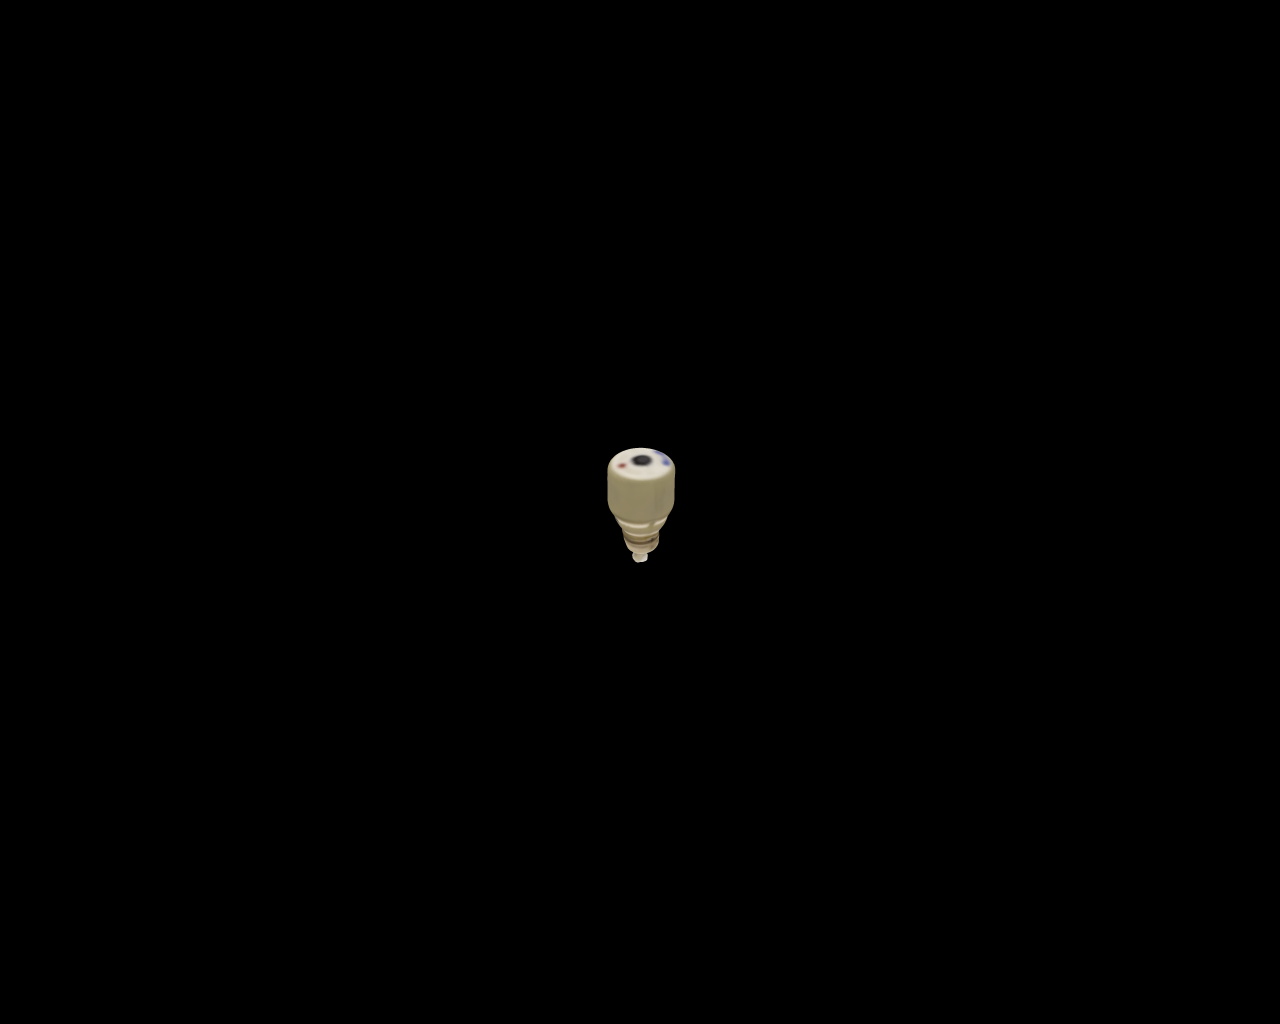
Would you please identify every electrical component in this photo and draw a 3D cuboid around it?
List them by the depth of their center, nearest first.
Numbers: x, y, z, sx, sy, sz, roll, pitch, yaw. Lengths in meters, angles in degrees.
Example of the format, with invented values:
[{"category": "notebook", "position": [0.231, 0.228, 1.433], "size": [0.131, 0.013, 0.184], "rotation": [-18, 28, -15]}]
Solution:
[{"category": "electrical component", "position": [0.001, -0.003, 0.650], "size": [0.040, 0.078, 0.040], "rotation": [0, 34, 0]}]
